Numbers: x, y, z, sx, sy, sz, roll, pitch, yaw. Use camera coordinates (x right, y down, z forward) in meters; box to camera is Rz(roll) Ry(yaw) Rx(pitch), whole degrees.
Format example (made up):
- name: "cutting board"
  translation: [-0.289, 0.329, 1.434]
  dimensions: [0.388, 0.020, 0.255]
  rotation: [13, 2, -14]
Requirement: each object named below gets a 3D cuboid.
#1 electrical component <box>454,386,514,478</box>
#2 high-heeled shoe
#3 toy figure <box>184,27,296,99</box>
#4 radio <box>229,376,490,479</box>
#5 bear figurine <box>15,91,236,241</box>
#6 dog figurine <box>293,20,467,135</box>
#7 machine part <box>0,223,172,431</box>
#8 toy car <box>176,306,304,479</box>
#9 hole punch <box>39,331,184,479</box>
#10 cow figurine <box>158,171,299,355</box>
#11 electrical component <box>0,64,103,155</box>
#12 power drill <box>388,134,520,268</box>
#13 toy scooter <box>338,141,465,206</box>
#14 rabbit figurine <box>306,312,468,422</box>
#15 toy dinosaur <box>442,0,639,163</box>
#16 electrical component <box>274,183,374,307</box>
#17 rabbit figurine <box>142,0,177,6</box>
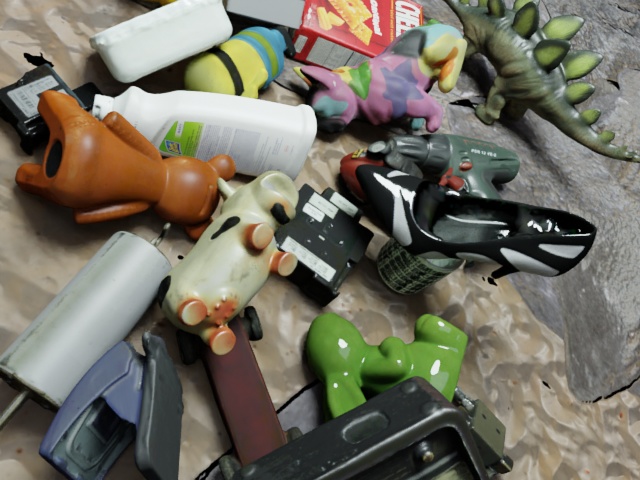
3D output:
- name: "electrical component"
  translation: [0.187, 0.238, 0.652]
  dimensions: [0.102, 0.045, 0.078]
  rotation: [44, 27, -3]
- name: "high-heeled shoe"
  translation: [0.164, -0.033, 0.585]
  dimensions: [0.249, 0.145, 0.086]
  rotation: [33, 56, -7]
- name: "toy figure"
  translation: [-0.108, -0.233, 0.720]
  dimensions: [0.089, 0.082, 0.180]
  rotation: [49, 56, -20]
- name: "radio"
  translation: [0.038, 0.234, 0.498]
  dimensions: [0.230, 0.073, 0.131]
  rotation: [-24, 107, -13]
- name: "bear figurine"
  translation: [-0.204, -0.074, 0.594]
  dimensions: [0.132, 0.120, 0.195]
  rotation: [28, 13, 39]
- name: "dog figurine"
  translation: [0.076, -0.234, 0.762]
  dimensions: [0.219, 0.191, 0.109]
  rotation: [12, 17, -16]
- name: "machine part"
  translation: [-0.221, 0.075, 0.519]
  dimensions: [0.079, 0.079, 0.243]
  rotation: [35, 56, -6]
- name: "toy car"
  translation: [-0.081, 0.163, 0.556]
  dimensions: [0.089, 0.053, 0.202]
  rotation: [-18, 73, -21]
- name: "hole punch"
  translation: [-0.173, 0.159, 0.475]
  dimensions: [0.092, 0.142, 0.116]
  rotation: [-4, 48, 1]
- name: "cow figurine"
  translation: [-0.089, 0.008, 0.557]
  dimensions: [0.195, 0.127, 0.085]
  rotation: [-54, 131, -18]
- name: "electrical component"
  translation: [-0.302, -0.156, 0.615]
  dimensions: [0.119, 0.048, 0.075]
  rotation: [-35, 84, -32]
- name: "power drill"
  translation: [0.218, -0.065, 0.801]
  dimensions: [0.232, 0.086, 0.207]
  rotation: [-5, 60, -29]
- name: "toy scooter"
  translation: [0.116, -0.070, 0.715]
  dimensions: [0.184, 0.135, 0.075]
  rotation: [38, 58, -2]
- name: "rabbit figurine"
  translation: [0.057, 0.154, 0.610]
  dimensions: [0.170, 0.121, 0.159]
  rotation: [21, 64, 7]
- name: "toy dinosaur"
  translation: [0.342, -0.278, 0.887]
  dimensions: [0.105, 0.198, 0.471]
  rotation: [-36, 82, -31]
- name: "electrical component"
  translation: [-0.001, -0.002, 0.673]
  dimensions: [0.115, 0.058, 0.134]
  rotation: [39, 56, -6]
- name: "rabbit figurine"
  translation: [-0.208, -0.366, 0.713]
  dimensions: [0.163, 0.173, 0.122]
  rotation: [3, 53, 27]
